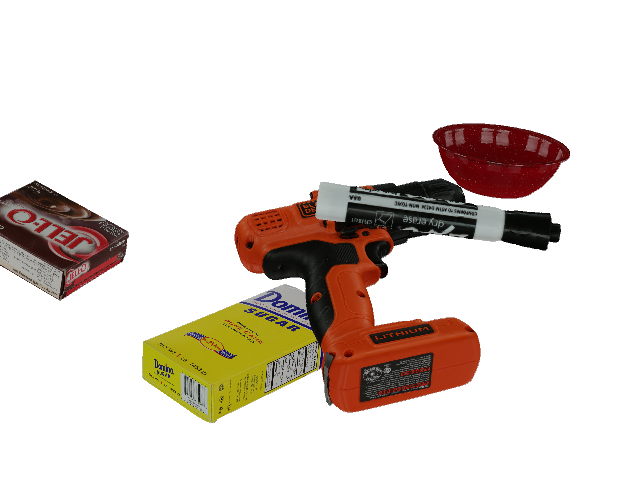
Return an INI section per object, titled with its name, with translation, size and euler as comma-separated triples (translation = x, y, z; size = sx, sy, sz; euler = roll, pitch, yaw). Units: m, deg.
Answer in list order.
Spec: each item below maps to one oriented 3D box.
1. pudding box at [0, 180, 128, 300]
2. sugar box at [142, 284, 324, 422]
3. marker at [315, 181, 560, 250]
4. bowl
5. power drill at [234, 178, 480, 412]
[pudding box]
translation = -0.242, -0.002, 0.944
size = 0.114, 0.039, 0.089
euler = 26, 31, 17
[sugar box]
translation = -0.062, 0.096, 0.955
size = 0.093, 0.048, 0.175
euler = 26, 35, 36
[marker]
translation = 0.058, -0.012, 0.530
size = 0.121, 0.020, 0.020
euler = 8, 0, 3
[bowl]
translation = 0.209, -0.091, 1.262
size = 0.162, 0.055, 0.162
euler = 5, 23, -2
[power drill]
translation = 0.045, 0.029, 0.772
size = 0.184, 0.057, 0.188
euler = -13, 41, -11
